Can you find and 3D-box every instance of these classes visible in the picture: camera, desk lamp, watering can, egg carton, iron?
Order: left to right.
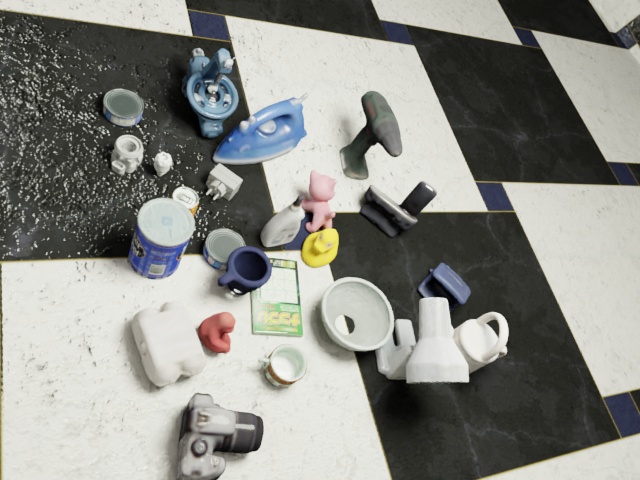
[{"bbox_3d":[-0.275,0.186,1.039,0.107,0.069,0.150,-14,67,-33],"label":"egg carton"},{"bbox_3d":[-0.166,0.339,0.975,0.137,0.100,0.143,12,55,-19],"label":"camera"},{"bbox_3d":[-0.134,-0.269,1.356,0.259,0.141,0.118,-32,77,-37],"label":"iron"},{"bbox_3d":[0.201,0.218,1.164,0.118,0.213,0.203,6,57,-23],"label":"desk lamp"},{"bbox_3d":[0.331,0.224,1.237,0.173,0.193,0.101,-5,62,-29],"label":"watering can"}]

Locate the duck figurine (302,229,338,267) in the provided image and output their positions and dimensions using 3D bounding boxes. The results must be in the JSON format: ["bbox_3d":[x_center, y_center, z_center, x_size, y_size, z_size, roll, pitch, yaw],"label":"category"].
[{"bbox_3d":[0.012,0.005,1.288,0.077,0.086,0.105,42,51,4],"label":"duck figurine"}]

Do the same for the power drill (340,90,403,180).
[{"bbox_3d":[0.129,-0.248,1.430,0.076,0.208,0.229,4,58,-24],"label":"power drill"}]

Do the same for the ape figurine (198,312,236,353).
[{"bbox_3d":[-0.186,0.166,1.082,0.076,0.092,0.078,31,51,-5],"label":"ape figurine"}]

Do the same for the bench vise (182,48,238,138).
[{"bbox_3d":[-0.261,-0.372,1.308,0.122,0.219,0.207,-27,74,-36],"label":"bench vise"}]

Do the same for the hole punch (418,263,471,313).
[{"bbox_3d":[0.305,0.107,1.366,0.108,0.091,0.101,46,51,7],"label":"hole punch"}]

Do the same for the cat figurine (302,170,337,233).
[{"bbox_3d":[0.007,-0.095,1.329,0.067,0.117,0.127,-2,61,-27],"label":"cat figurine"}]

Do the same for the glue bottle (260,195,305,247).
[{"bbox_3d":[-0.068,-0.045,1.224,0.078,0.173,0.037,-11,65,-31],"label":"glue bottle"}]

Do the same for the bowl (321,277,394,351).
[{"bbox_3d":[0.069,0.168,1.219,0.168,0.074,0.167,13,55,-19],"label":"bowl"}]

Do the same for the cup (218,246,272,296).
[{"bbox_3d":[-0.162,0.077,1.149,0.118,0.095,0.091,-28,75,-37],"label":"cup"}]

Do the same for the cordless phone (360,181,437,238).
[{"bbox_3d":[0.194,-0.106,1.387,0.147,0.185,0.094,35,51,-2],"label":"cordless phone"}]
